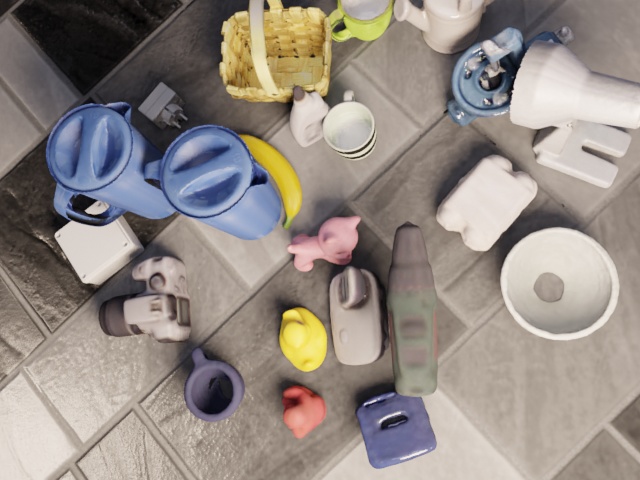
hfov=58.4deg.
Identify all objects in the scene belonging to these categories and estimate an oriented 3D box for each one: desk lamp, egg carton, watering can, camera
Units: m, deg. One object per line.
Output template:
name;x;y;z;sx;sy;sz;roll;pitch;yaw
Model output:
desk lamp;0.377;-0.187;0.843;0.203;0.214;0.118;24;84;12
egg carton;0.263;-0.061;0.910;0.107;0.069;0.150;40;87;13
watering can;0.208;-0.386;0.916;0.173;0.194;0.101;-38;76;0
camera;-0.295;0.104;0.947;0.136;0.101;0.143;-9;78;7

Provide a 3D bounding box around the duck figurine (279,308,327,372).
duck figurine;-0.032;0.156;0.905;0.077;0.086;0.104;-19;77;5

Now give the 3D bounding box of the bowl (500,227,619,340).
bowl;0.354;0.069;0.869;0.167;0.075;0.167;-2;79;8

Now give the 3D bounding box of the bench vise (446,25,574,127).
bench vise;0.286;-0.281;0.871;0.121;0.220;0.207;41;88;14

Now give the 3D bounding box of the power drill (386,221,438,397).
power drill;0.132;0.105;0.827;0.075;0.208;0.230;-4;79;8

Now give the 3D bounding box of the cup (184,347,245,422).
cup;-0.162;0.225;0.908;0.091;0.095;0.117;-30;76;2

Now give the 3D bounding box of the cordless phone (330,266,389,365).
cordless phone;0.052;0.111;0.850;0.094;0.185;0.147;-9;78;7

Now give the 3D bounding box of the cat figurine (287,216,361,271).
cat figurine;0.008;0.003;0.912;0.127;0.118;0.067;-12;78;6

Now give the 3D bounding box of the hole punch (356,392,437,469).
hole punch;0.111;0.279;0.858;0.108;0.091;0.101;-21;77;4

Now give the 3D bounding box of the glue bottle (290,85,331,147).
glue bottle;-0.020;-0.208;0.927;0.078;0.173;0.037;-31;76;2

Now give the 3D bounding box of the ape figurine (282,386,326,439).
ape figurine;-0.032;0.267;0.881;0.076;0.092;0.078;3;80;9
